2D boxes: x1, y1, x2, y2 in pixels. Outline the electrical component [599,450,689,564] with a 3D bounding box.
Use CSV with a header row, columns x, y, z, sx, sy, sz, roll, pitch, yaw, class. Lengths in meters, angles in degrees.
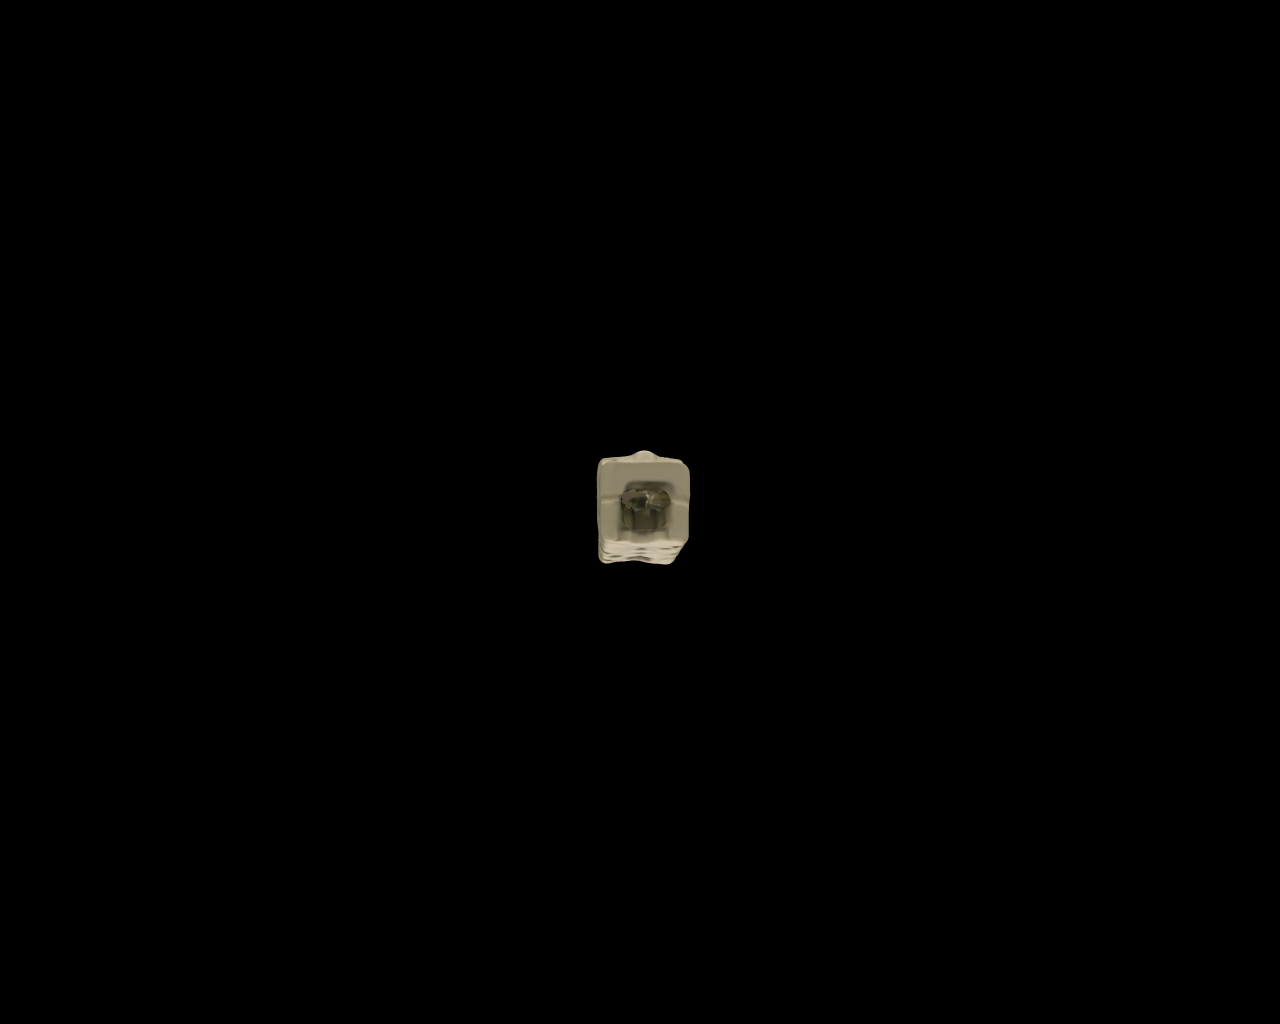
x,y,z,sx,sy,sz,roll,pitch,yaw,class
0.001,-0.003,0.650,0.050,0.055,0.089,1,-11,-4,electrical component
